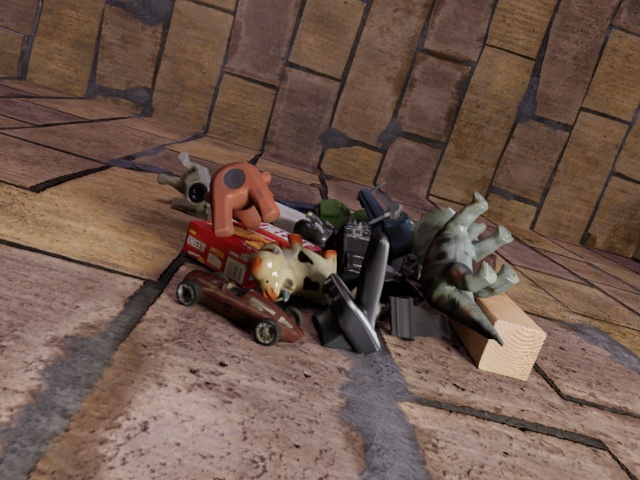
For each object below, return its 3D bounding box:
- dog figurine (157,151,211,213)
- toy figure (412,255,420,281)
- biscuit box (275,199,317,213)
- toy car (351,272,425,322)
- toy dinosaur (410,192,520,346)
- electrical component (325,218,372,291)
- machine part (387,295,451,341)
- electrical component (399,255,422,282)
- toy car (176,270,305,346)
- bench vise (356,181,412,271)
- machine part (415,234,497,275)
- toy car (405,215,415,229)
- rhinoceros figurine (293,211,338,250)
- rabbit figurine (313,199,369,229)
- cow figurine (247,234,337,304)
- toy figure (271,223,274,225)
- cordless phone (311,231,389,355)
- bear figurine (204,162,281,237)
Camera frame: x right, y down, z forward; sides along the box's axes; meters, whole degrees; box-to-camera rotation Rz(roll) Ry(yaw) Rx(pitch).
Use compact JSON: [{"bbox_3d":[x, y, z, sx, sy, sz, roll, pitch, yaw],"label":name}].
[{"bbox_3d":[-0.291,-0.120,1.351,0.172,0.121,0.190,57,8,16],"label":"dog figurine"},{"bbox_3d":[0.223,0.061,1.312,0.064,0.057,0.155,-6,31,-47],"label":"toy figure"},{"bbox_3d":[-0.042,-0.070,1.500,0.202,0.059,0.063,6,19,-41],"label":"biscuit box"},{"bbox_3d":[0.127,0.105,0.987,0.201,0.056,0.073,-1,49,-55],"label":"toy car"},{"bbox_3d":[0.242,0.053,0.964,0.131,0.192,0.405,40,39,-14],"label":"toy dinosaur"},{"bbox_3d":[0.045,0.039,1.012,0.058,0.134,0.115,16,56,-16],"label":"electrical component"},{"bbox_3d":[0.167,0.138,0.916,0.139,0.084,0.039,19,-35,-36],"label":"machine part"},{"bbox_3d":[0.187,0.076,1.127,0.045,0.102,0.078,23,24,8],"label":"electrical component"},{"bbox_3d":[-0.113,0.093,0.779,0.202,0.053,0.089,22,11,22],"label":"toy car"},{"bbox_3d":[0.139,-0.040,1.236,0.223,0.129,0.241,65,0,-54],"label":"bench vise"},{"bbox_3d":[0.299,0.056,1.190,0.180,0.179,0.056,22,17,21],"label":"machine part"},{"bbox_3d":[0.172,-0.016,1.469,0.162,0.109,0.103,13,28,24],"label":"toy car"},{"bbox_3d":[-0.003,-0.004,1.225,0.112,0.073,0.190,45,11,27],"label":"rhinoceros figurine"},{"bbox_3d":[0.069,-0.037,1.396,0.170,0.121,0.159,-1,-5,-11],"label":"rabbit figurine"},{"bbox_3d":[-0.046,0.059,0.887,0.085,0.127,0.194,-23,-29,30],"label":"cow figurine"},{"bbox_3d":[-0.157,-0.054,1.230,0.082,0.089,0.180,18,10,-19],"label":"toy figure"},{"bbox_3d":[0.055,0.065,0.812,0.089,0.184,0.147,9,15,-13],"label":"cordless phone"},{"bbox_3d":[-0.134,-0.056,0.959,0.120,0.132,0.195,-17,-17,-5],"label":"bear figurine"}]
